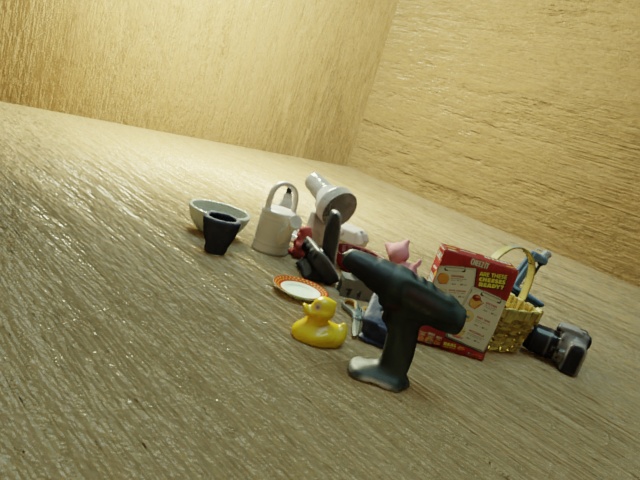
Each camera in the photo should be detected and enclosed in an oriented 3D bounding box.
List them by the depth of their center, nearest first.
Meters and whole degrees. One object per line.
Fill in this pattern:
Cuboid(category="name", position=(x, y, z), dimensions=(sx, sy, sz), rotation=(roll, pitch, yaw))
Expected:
Cuboid(category="camera", position=(0.560, 0.237, 1.357), dimensions=(0.136, 0.101, 0.143), rotation=(22, 14, 18))

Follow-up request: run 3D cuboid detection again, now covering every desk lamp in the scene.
Cuboid(category="desk lamp", position=(-0.004, -0.080, 1.685), dimensions=(0.118, 0.213, 0.202), rotation=(4, 19, -42))

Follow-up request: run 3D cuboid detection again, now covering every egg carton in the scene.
Cuboid(category="egg carton", position=(0.077, -0.013, 1.825), dimensions=(0.150, 0.069, 0.107), rotation=(22, 15, 21))

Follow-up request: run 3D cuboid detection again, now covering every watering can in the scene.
Cuboid(category="watering can", position=(-0.105, -0.060, 1.524), dimensions=(0.172, 0.194, 0.101), rotation=(25, 16, 31))

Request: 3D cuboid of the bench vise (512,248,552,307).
Cuboid(category="bench vise", position=(0.521, 0.121, 1.512), dimensions=(0.208, 0.220, 0.121), rotation=(8, 16, -31))

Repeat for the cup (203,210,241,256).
Cuboid(category="cup", position=(-0.252, -0.017, 1.390), dimensions=(0.092, 0.095, 0.117), rotation=(5, 18, -39))

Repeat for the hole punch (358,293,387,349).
Cuboid(category="hole punch", position=(0.141, 0.165, 1.155), dimensions=(0.108, 0.091, 0.101), rotation=(19, 14, 9))

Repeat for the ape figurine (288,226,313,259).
Cuboid(category="ape figurine", position=(-0.047, 0.004, 1.561), dimensions=(0.076, 0.092, 0.078), rotation=(20, 14, 12))

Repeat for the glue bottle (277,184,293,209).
Cuboid(category="glue bottle", position=(-0.104, -0.078, 1.642), dimensions=(0.078, 0.173, 0.037), rotation=(17, 14, 0))

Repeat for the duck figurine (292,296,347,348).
Cuboid(category="duck figurine", position=(0.006, 0.148, 1.069), dimensions=(0.105, 0.086, 0.077), rotation=(13, 14, -14))

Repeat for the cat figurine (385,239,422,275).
Cuboid(category="cat figurine", position=(0.237, 0.057, 1.639), dimensions=(0.067, 0.118, 0.127), rotation=(2, 20, -46))

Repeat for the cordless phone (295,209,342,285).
Cuboid(category="cordless phone", position=(0.013, 0.005, 1.431), dimensions=(0.094, 0.185, 0.147), rotation=(11, 15, -23))

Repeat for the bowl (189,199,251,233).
Cuboid(category="bowl", position=(-0.275, -0.050, 1.534), dimensions=(0.167, 0.075, 0.167), rotation=(16, 14, -4))

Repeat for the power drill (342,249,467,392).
Cuboid(category="power drill", position=(0.121, 0.142, 0.975), dimensions=(0.229, 0.208, 0.075), rotation=(17, 14, 1))
